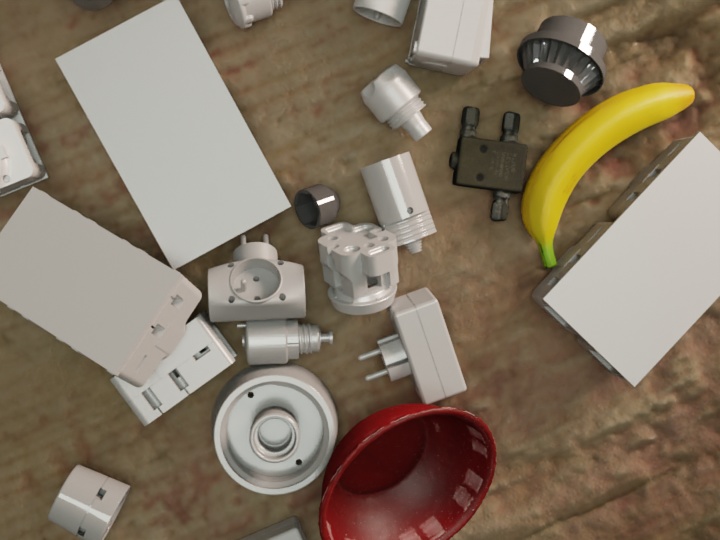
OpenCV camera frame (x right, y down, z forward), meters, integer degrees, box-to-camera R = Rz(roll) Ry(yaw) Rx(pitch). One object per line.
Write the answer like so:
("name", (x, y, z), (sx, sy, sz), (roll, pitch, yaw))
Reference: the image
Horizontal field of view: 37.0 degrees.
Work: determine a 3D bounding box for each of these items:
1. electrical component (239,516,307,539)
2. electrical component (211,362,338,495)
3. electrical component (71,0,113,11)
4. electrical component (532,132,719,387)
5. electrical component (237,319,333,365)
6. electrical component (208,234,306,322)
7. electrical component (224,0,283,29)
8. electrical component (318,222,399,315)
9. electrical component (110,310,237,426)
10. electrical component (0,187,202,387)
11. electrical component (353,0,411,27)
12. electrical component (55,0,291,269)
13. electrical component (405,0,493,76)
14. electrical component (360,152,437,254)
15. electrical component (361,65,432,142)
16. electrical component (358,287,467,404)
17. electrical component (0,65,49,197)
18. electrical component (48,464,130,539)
("electrical component", (-0.073, 0.245, 0.882), (0.066, 0.077, 0.047), (-23, 94, -3))
("electrical component", (-0.070, 0.132, 0.885), (0.108, 0.060, 0.108), (0, 93, -4))
("electrical component", (-0.201, -0.240, 0.848), (0.079, 0.077, 0.043), (-23, 94, -3))
("electrical component", (0.247, -0.010, 0.903), (0.105, 0.060, 0.186), (43, 89, -5))
("electrical component", (-0.062, 0.057, 0.892), (0.078, 0.040, 0.040), (-2, 93, -5))
("electrical component", (-0.085, 0.004, 0.881), (0.077, 0.044, 0.079), (-3, 58, -5))
("electrical component", (-0.080, -0.227, 0.876), (0.062, 0.048, 0.048), (-20, 94, -10))
("electrical component", (0.000, 0.000, 0.880), (0.058, 0.078, 0.057), (-21, 119, -28))
("electrical component", (-0.154, 0.076, 0.881), (0.089, 0.050, 0.055), (-36, 95, -2))
("electrical component", (-0.212, 0.015, 0.840), (0.150, 0.061, 0.089), (29, 80, 18))
("electrical component", (0.010, -0.250, 0.881), (0.079, 0.043, 0.077), (19, 91, -5))
("electrical component", (-0.147, -0.108, 0.868), (0.105, 0.060, 0.186), (-29, 95, -2))
("electrical component", (0.079, -0.212, 0.879), (0.061, 0.062, 0.096), (11, 92, -5))
("electrical component", (0.034, -0.053, 0.892), (0.043, 0.043, 0.081), (-20, 94, -3))
("electrical component", (0.033, -0.135, 0.889), (0.043, 0.043, 0.062), (-40, 96, -2))
("electrical component", (0.037, 0.069, 0.891), (0.076, 0.047, 0.083), (-20, 103, -3))
("electrical component", (-0.361, -0.088, 0.852), (0.186, 0.060, 0.105), (-23, 94, -3))
("electrical component", (-0.222, 0.192, 0.881), (0.047, 0.055, 0.055), (27, 91, -2))
